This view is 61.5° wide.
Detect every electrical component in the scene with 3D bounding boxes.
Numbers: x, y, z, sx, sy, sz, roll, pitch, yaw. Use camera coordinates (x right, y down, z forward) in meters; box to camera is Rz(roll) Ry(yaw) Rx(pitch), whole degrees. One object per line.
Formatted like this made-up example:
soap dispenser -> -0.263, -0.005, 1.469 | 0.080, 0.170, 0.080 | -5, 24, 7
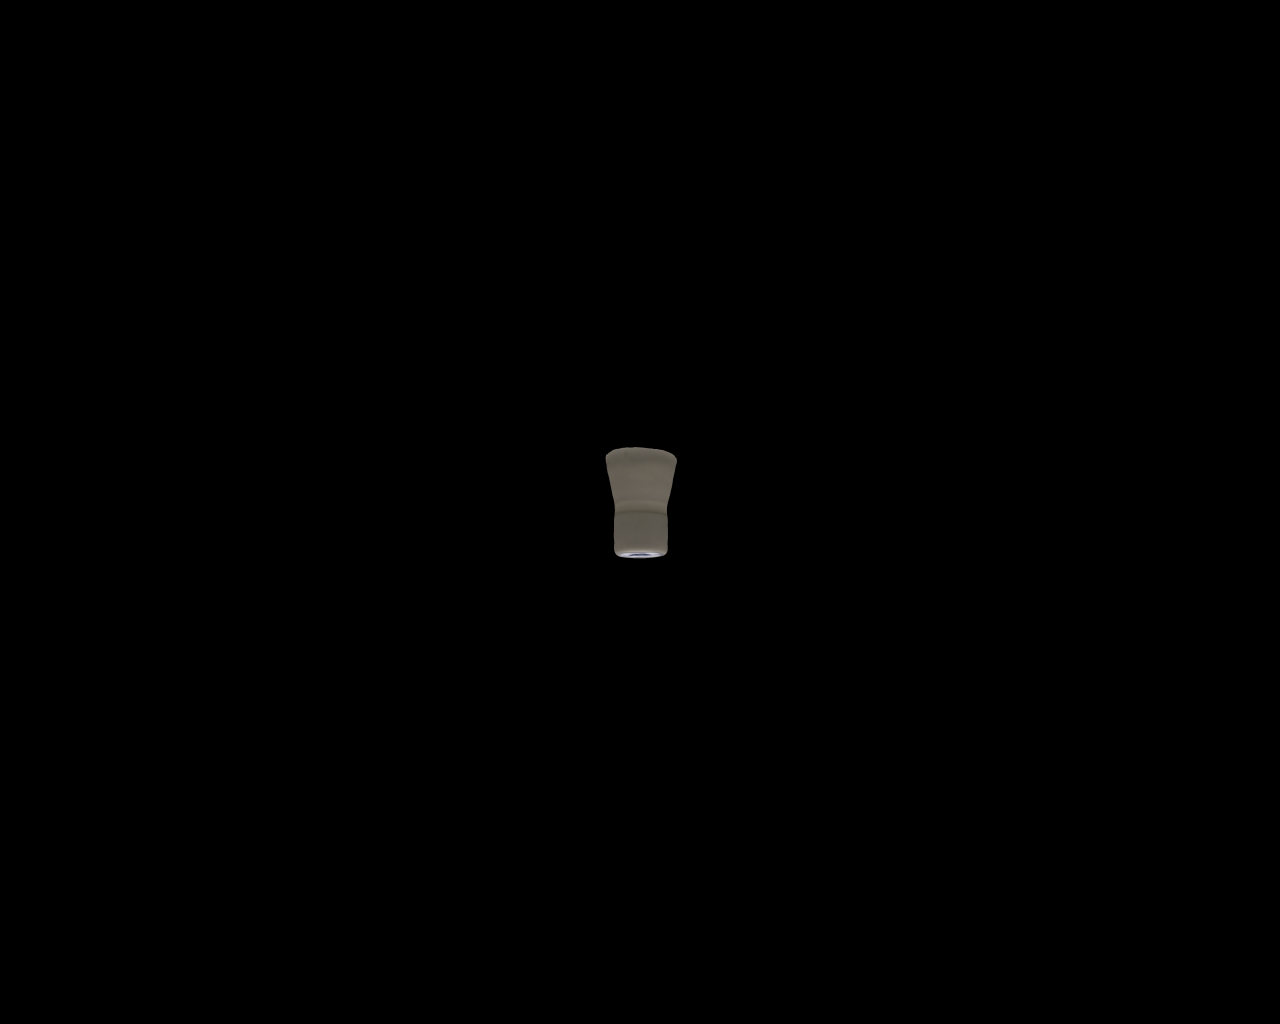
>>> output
electrical component -> 0.001, -0.003, 0.650 | 0.044, 0.065, 0.044 | 0, -11, 0
